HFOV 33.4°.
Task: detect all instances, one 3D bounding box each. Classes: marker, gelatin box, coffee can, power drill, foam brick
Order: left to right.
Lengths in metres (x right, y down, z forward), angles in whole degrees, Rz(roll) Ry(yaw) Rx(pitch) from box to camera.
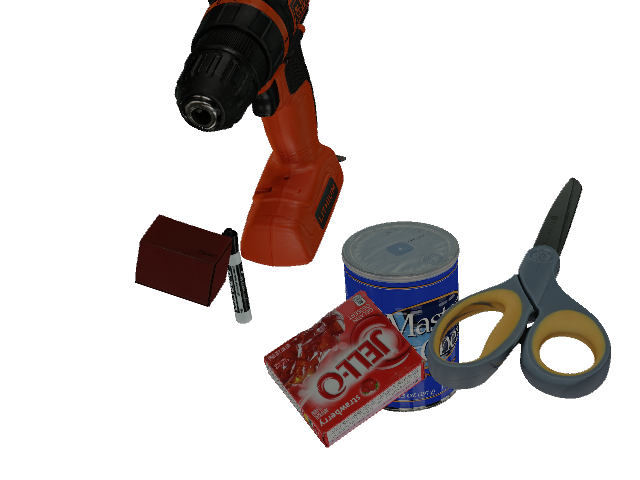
[{"bbox_3d":[-0.130,0.019,1.017,0.078,0.051,0.053,18,34,7],"label":"foam brick"},{"bbox_3d":[-0.096,0.040,1.211,0.020,0.121,0.020,-6,30,3],"label":"marker"},{"bbox_3d":[-0.032,-0.075,0.667,0.057,0.188,0.184,7,44,15],"label":"power drill"},{"bbox_3d":[0.017,0.087,0.740,0.089,0.073,0.030,-33,-31,-13],"label":"gelatin box"},{"bbox_3d":[0.074,0.067,0.963,0.103,0.140,0.103,-4,27,2],"label":"coffee can"}]

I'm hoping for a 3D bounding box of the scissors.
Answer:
[{"bbox_3d":[0.131,0.022,0.565,0.096,0.016,0.201,20,41,33],"label":"scissors"}]
